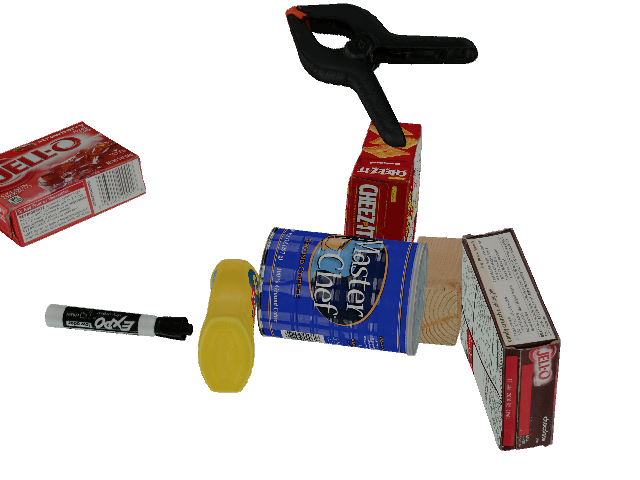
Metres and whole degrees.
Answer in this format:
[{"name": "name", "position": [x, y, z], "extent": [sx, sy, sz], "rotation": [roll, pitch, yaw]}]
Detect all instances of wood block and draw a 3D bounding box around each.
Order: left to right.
[{"name": "wood block", "position": [0.177, 0.073, 1.624], "extent": [0.091, 0.090, 0.206], "rotation": [4, 22, 13]}]

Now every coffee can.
[{"name": "coffee can", "position": [0.022, 0.045, 0.971], "extent": [0.140, 0.103, 0.102], "rotation": [6, 1, 10]}]

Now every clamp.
[{"name": "clamp", "position": [0.048, -0.165, 0.931], "extent": [0.120, 0.172, 0.039], "rotation": [-40, -23, -19]}]

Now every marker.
[{"name": "marker", "position": [-0.161, 0.065, 0.854], "extent": [0.121, 0.020, 0.020], "rotation": [5, 1, 12]}]

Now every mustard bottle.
[{"name": "mustard bottle", "position": [-0.096, 0.075, 1.166], "extent": [0.058, 0.096, 0.191], "rotation": [0, 28, 0]}]

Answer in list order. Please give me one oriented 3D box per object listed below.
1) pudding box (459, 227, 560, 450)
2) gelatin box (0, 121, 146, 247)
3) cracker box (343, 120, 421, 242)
[{"name": "pudding box", "position": [0.118, 0.061, 0.674], "extent": [0.039, 0.090, 0.113], "rotation": [-8, 38, -5]}, {"name": "gelatin box", "position": [-0.163, -0.036, 0.650], "extent": [0.089, 0.030, 0.073], "rotation": [-27, 37, -30]}, {"name": "cracker box", "position": [0.071, -0.030, 1.225], "extent": [0.072, 0.164, 0.213], "rotation": [6, 23, 8]}]
